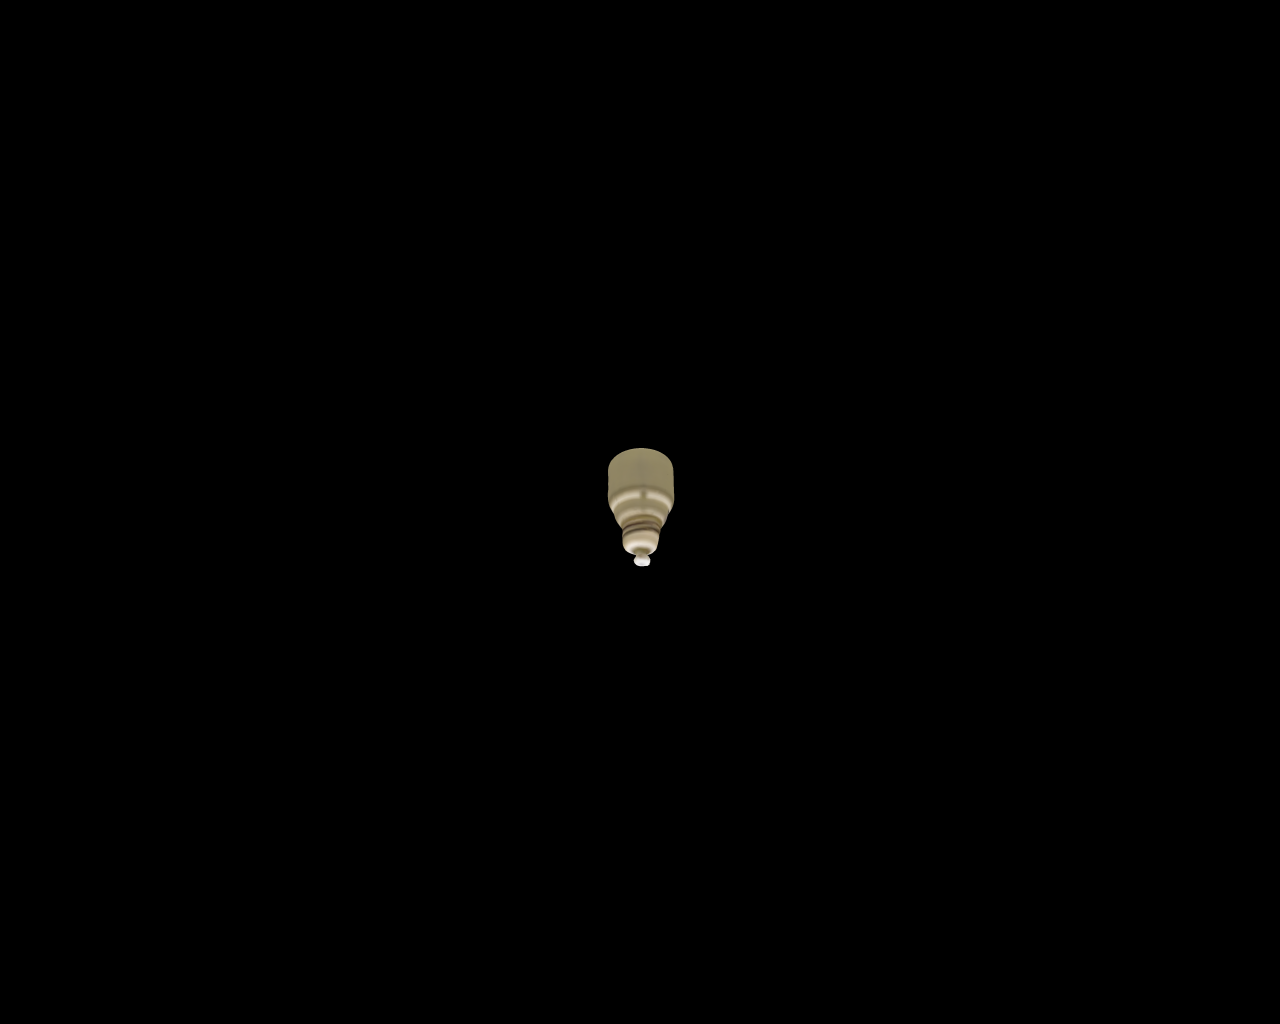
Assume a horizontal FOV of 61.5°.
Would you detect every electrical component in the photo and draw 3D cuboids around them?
[{"bbox_3d":[0.001,-0.003,0.650,0.040,0.078,0.040,0,-31,0],"label":"electrical component"}]
